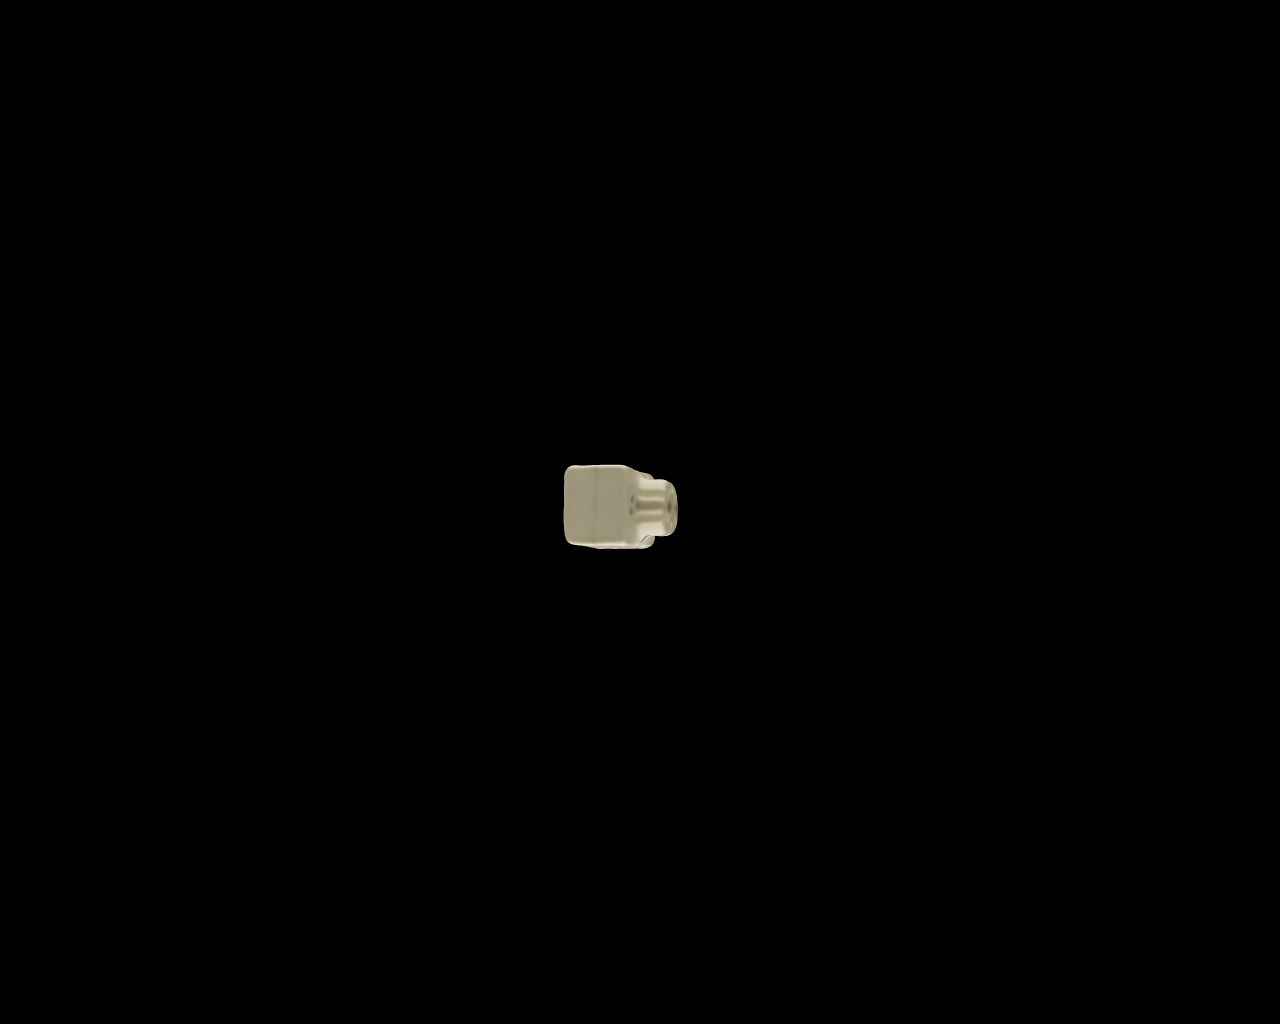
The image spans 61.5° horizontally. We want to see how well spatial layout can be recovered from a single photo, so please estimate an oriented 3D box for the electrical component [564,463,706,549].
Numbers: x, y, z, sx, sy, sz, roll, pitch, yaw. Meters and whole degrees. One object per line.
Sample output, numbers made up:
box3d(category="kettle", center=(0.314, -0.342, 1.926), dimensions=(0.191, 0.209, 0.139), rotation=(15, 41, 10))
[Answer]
box3d(category="electrical component", center=(0.001, -0.003, 0.650), dimensions=(0.077, 0.047, 0.066), rotation=(-1, -5, 15))
